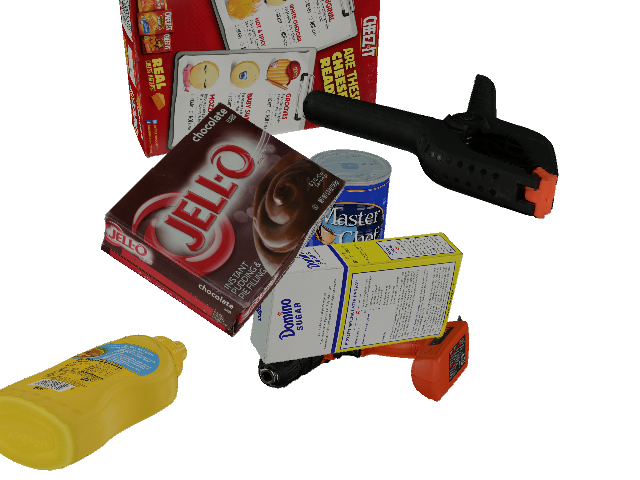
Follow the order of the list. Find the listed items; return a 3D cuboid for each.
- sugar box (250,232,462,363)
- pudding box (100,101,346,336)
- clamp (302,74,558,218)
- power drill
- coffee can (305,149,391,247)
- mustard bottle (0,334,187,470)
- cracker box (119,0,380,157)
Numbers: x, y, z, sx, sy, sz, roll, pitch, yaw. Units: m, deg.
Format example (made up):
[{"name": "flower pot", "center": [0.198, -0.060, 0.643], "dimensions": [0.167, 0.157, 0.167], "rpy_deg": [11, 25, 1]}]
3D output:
[{"name": "sugar box", "center": [0.030, 0.048, 0.924], "dimensions": [0.176, 0.093, 0.048], "rpy_deg": [-4, 31, -22]}, {"name": "pudding box", "center": [-0.053, -0.014, 0.592], "dimensions": [0.090, 0.113, 0.039], "rpy_deg": [33, -41, 6]}, {"name": "clamp", "center": [0.089, -0.071, 0.753], "dimensions": [0.164, 0.036, 0.210], "rpy_deg": [-7, 29, -18]}, {"name": "power drill", "center": [0.049, 0.115, 1.117], "dimensions": [0.188, 0.057, 0.184], "rpy_deg": [10, 25, 26]}, {"name": "coffee can", "center": [0.032, -0.031, 1.342], "dimensions": [0.103, 0.140, 0.103], "rpy_deg": [3, 26, -2]}, {"name": "mustard bottle", "center": [-0.172, 0.119, 0.860], "dimensions": [0.096, 0.058, 0.191], "rpy_deg": [6, 17, 30]}, {"name": "cracker box", "center": [-0.060, -0.172, 0.915], "dimensions": [0.213, 0.164, 0.072], "rpy_deg": [-12, 40, -16]}]
